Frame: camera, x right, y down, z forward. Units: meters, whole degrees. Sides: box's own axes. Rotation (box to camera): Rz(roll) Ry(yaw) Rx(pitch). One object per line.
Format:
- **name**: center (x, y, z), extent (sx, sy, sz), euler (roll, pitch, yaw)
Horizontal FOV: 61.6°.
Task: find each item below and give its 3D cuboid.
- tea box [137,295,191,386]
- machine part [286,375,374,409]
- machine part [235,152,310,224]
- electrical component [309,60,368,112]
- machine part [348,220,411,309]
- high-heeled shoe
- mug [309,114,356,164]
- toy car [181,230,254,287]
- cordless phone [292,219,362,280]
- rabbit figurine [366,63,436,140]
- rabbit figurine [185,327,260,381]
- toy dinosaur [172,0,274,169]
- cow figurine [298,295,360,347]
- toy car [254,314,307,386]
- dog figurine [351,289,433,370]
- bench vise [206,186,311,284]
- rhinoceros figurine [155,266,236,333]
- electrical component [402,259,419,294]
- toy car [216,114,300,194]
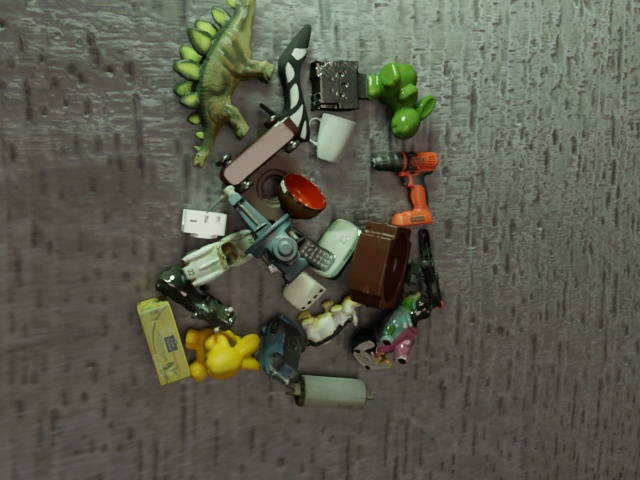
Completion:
- **tea box**: center (-0.340, 0.215, 1.167), extent (0.068, 0.098, 0.169), euler (-18, 104, -17)
- **machine part**: center (0.027, 0.381, 1.339), extent (0.243, 0.079, 0.079), euler (12, 93, -22)
- **machine part**: center (-0.110, -0.119, 1.235), extent (0.179, 0.056, 0.179), euler (-2, 97, -19)
- **electrical component**: center (0.046, -0.361, 1.264), extent (0.134, 0.058, 0.114), euler (-7, 101, -20)
- **machine part**: center (0.144, 0.057, 1.284), extent (0.201, 0.087, 0.201), euler (5, 99, -66)
- **high-heeled shoe**: center (-0.037, -0.349, 1.223), extent (0.145, 0.086, 0.248), euler (28, 91, -25)
- **mug**: center (0.020, -0.237, 1.261), extent (0.110, 0.081, 0.107), euler (15, 98, 2)
- **toy car**: center (-0.218, 0.036, 1.177), extent (0.202, 0.056, 0.073), euler (-30, 106, -47)
- **cordless phone**: center (-0.002, -0.005, 1.287), extent (0.184, 0.089, 0.146), euler (35, 84, -3)
- **rabbit figurine**: center (0.196, -0.322, 1.297), extent (0.159, 0.121, 0.170), euler (-8, 85, -41)
- **rabbit figurine**: center (-0.213, 0.262, 1.182), extent (0.162, 0.173, 0.121), euler (1, 92, -17)
- **toy dinosaur**: center (-0.199, -0.378, 1.145), extent (0.198, 0.105, 0.471), euler (21, 84, -19)
- **cow figurine**: center (0.035, 0.201, 1.325), extent (0.167, 0.068, 0.098), euler (-22, 110, -14)
- **toy car**: center (-0.102, 0.265, 1.258), extent (0.103, 0.162, 0.109), euler (-22, 129, 28)
- **dog figurine**: center (0.191, 0.215, 1.375), extent (0.108, 0.192, 0.219), euler (50, 44, -16)
- **bench vise**: center (-0.117, -0.018, 1.146), extent (0.129, 0.223, 0.240), euler (-43, 93, 2)
- **rhinoceros figurine**: center (-0.269, 0.129, 1.177), extent (0.190, 0.112, 0.073), euler (38, 81, -13)
- **electrical component**: center (0.229, 0.093, 1.388), extent (0.021, 0.094, 0.063), euler (24, 124, -14)
- **toy car**: center (-0.132, -0.188, 1.166), extent (0.202, 0.053, 0.089), euler (-43, 101, -7)
